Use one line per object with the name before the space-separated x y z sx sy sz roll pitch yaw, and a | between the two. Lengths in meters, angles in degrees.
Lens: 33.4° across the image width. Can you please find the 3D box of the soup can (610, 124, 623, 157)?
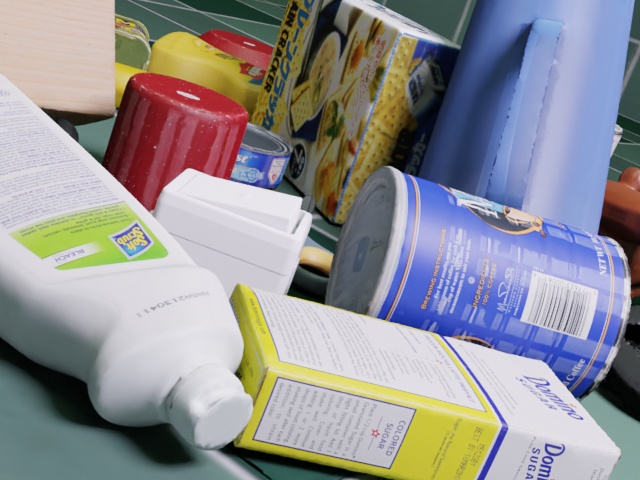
soup can | 0.187 -0.055 0.847 0.068 0.102 0.068 20 19 -8

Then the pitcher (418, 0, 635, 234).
pitcher | 0.144 -0.087 0.734 0.144 0.243 0.149 26 -18 -31

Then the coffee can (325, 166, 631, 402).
coffee can | 0.085 0.027 0.599 0.140 0.103 0.103 16 17 -13

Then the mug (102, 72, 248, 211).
mug | -0.101 -0.063 0.704 0.093 0.081 0.117 10 19 -31

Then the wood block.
wood block | -0.242 -0.128 0.689 0.090 0.091 0.205 -2 -3 43

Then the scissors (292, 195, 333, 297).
scissors | -0.005 0.001 0.732 0.096 0.016 0.201 27 18 16

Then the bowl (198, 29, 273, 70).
bowl | -0.087 -0.194 1.193 0.162 0.055 0.162 19 16 -6

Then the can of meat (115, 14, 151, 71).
can of meat | -0.210 -0.183 1.002 0.102 0.057 0.084 15 16 -18

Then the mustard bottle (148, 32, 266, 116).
mustard bottle | -0.070 -0.145 1.050 0.192 0.058 0.096 25 16 16

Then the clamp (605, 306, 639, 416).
clamp | 0.245 0.092 0.637 0.210 0.036 0.164 15 45 35

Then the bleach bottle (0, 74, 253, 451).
bleach bottle | -0.123 0.009 0.477 0.102 0.068 0.251 -22 46 -34

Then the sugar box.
sugar box | 0.041 0.075 0.499 0.176 0.048 0.093 19 16 -19

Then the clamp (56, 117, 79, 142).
clamp | -0.179 -0.042 0.627 0.120 0.039 0.172 -2 23 -31

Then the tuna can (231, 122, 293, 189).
tuna can | -0.067 -0.072 0.861 0.086 0.034 0.086 19 16 -6

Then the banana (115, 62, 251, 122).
banana | -0.150 -0.131 0.948 0.197 0.037 0.070 16 17 -16
